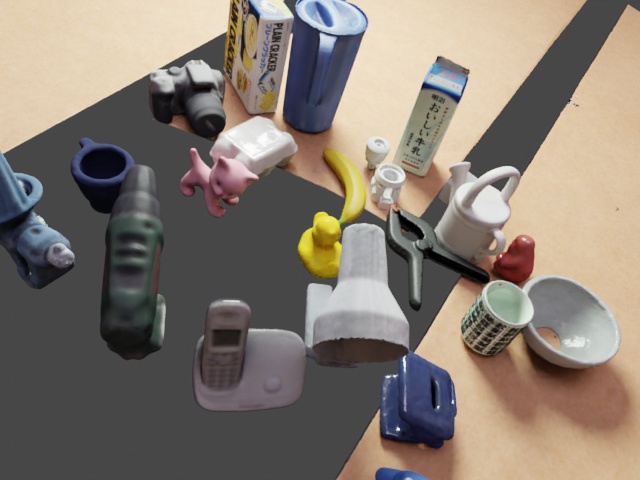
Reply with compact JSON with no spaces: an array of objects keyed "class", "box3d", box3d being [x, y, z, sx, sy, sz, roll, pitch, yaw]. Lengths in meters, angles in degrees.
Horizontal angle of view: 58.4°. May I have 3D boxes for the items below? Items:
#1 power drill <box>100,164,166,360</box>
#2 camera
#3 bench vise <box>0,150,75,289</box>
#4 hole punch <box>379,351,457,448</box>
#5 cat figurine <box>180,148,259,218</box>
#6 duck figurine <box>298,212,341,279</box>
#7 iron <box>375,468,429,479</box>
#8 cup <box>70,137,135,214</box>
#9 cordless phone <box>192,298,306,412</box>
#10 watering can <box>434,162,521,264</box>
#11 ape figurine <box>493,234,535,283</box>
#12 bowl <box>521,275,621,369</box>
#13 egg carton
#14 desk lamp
[{"class":"power drill","box3d":[-0.237,0.049,0.734,0.076,0.208,0.229,2,50,-14]},{"class":"camera","box3d":[-0.237,-0.263,1.071,0.143,0.101,0.136,-10,54,-23]},{"class":"bench vise","box3d":[-0.404,-0.053,0.765,0.207,0.220,0.121,21,48,3]},{"class":"hole punch","box3d":[0.140,0.214,0.780,0.101,0.091,0.108,12,48,-6]},{"class":"cat figurine","box3d":[-0.168,-0.105,0.945,0.127,0.118,0.067,34,50,13]},{"class":"duck figurine","box3d":[0.008,0.003,0.925,0.078,0.086,0.104,-3,51,-18]},{"class":"iron","box3d":[0.182,0.342,0.650,0.258,0.141,0.119,22,48,4]},{"class":"cup","box3d":[-0.345,-0.097,0.903,0.092,0.095,0.117,-26,62,-32]},{"class":"cordless phone","box3d":[-0.083,0.138,0.718,0.148,0.185,0.094,-1,51,-16]},{"class":"watering can","box3d":[0.267,-0.058,0.978,0.101,0.194,0.172,-29,63,-33]},{"class":"ape figurine","box3d":[0.345,0.025,0.998,0.078,0.092,0.076,-15,56,-26]},{"class":"bowl","box3d":[0.386,0.142,0.922,0.167,0.075,0.167,8,49,-9]},{"class":"egg carton","box3d":[-0.119,-0.162,1.040,0.107,0.069,0.151,39,51,17]},{"class":"desk lamp","box3d":[0.041,0.093,0.772,0.118,0.213,0.203,7,49,-9]}]
